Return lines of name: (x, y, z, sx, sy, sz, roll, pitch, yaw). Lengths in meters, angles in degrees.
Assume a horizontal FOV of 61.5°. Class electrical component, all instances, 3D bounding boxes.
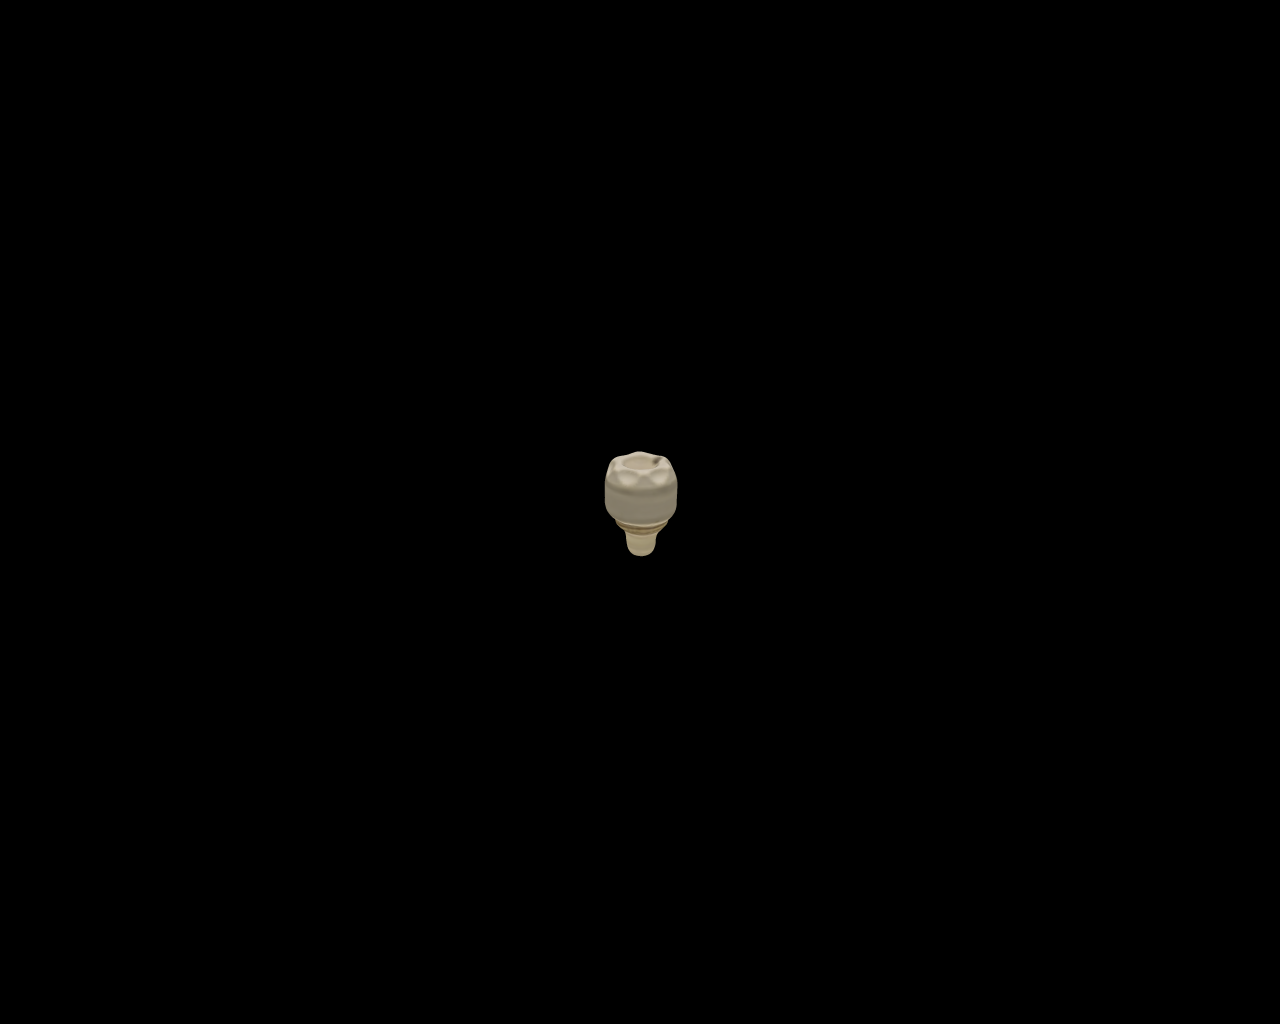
electrical component: (0.001, -0.003, 0.650, 0.043, 0.062, 0.043, 0, 23, 0)
